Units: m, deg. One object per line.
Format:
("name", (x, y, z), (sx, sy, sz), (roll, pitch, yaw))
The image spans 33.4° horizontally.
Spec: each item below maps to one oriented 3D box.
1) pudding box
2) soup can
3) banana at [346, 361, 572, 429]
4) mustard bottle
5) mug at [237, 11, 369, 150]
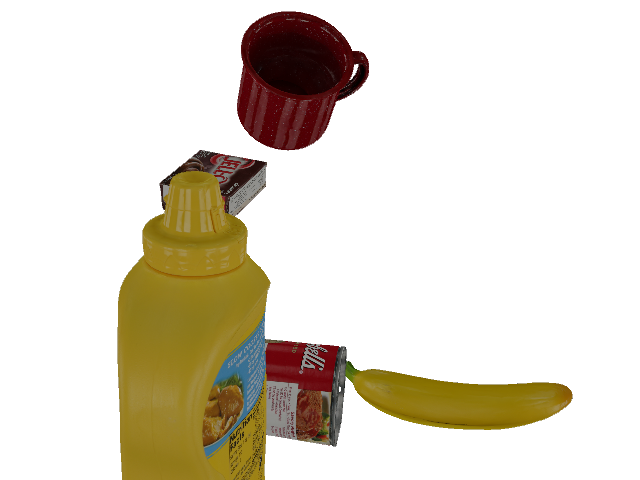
("pudding box", (-0.125, -0.066, 1.264), (0.090, 0.039, 0.113), (10, 31, 17))
("soup can", (-0.036, 0.101, 0.729), (0.102, 0.068, 0.068), (5, 1, 6))
("banana", (0.114, 0.128, 0.884), (0.198, 0.037, 0.069), (8, 32, 2))
("mustard bottle", (-0.052, 0.064, 0.446), (0.058, 0.192, 0.096), (9, 24, 14))
("mug", (-0.015, -0.132, 0.897), (0.117, 0.093, 0.082), (-15, -26, -20))
